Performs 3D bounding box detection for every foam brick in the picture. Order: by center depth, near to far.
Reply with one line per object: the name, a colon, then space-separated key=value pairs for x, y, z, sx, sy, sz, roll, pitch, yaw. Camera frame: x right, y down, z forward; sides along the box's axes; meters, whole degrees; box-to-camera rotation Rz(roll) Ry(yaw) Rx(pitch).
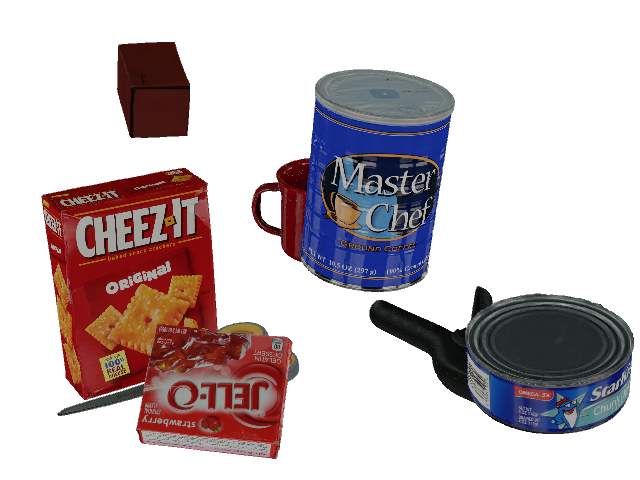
foam brick: x=-0.147 y=-0.133 z=0.936 sx=0.053 sy=0.051 sz=0.078 roll=-4 pitch=40 yaw=-16

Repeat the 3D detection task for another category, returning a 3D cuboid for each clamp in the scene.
clamp: x=0.133 y=0.090 z=0.929 sx=0.120 sy=0.039 sz=0.172 roll=-17 pitch=37 yaw=-24

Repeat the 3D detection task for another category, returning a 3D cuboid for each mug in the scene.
mug: x=-0.010 y=-0.028 z=1.059 sx=0.117 sy=0.081 sz=0.093 roll=3 pitch=27 yaw=1

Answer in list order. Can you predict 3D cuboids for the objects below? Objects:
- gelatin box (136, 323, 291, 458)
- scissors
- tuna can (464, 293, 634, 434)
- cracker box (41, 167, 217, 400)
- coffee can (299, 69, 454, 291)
gelatin box: x=-0.066 y=0.095 z=0.675 sx=0.089 sy=0.073 sz=0.030 roll=6 pitch=-31 yaw=0
scissors: x=-0.120 y=0.107 z=0.908 sx=0.201 sy=0.016 sz=0.096 roll=-5 pitch=30 yaw=-9
tuna can: x=0.119 y=0.064 z=0.560 sx=0.086 sy=0.034 sz=0.086 roll=-4 pitch=27 yaw=2
cracker box: x=-0.197 y=0.045 z=1.140 sx=0.163 sy=0.214 sz=0.072 roll=-14 pitch=25 yaw=-28
coffee can: x=0.041 y=-0.047 z=0.809 sx=0.103 sy=0.140 sz=0.103 roll=5 pitch=27 yaw=-3
